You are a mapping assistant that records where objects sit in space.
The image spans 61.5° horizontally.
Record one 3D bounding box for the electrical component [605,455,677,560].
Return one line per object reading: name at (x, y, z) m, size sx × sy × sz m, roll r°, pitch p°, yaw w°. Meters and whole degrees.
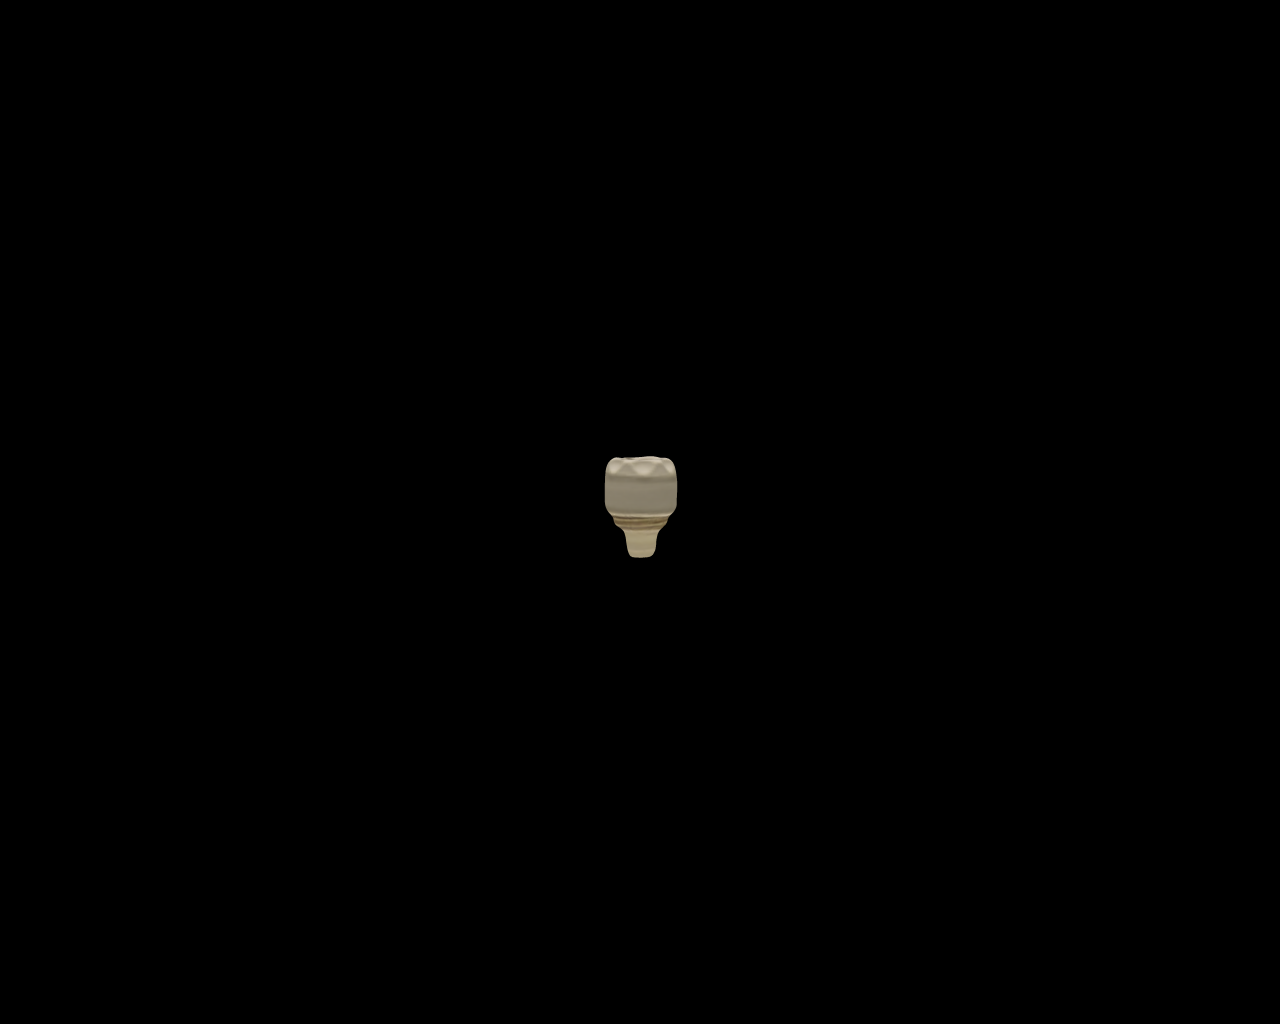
electrical component at (0.001, -0.003, 0.650) m, size 0.043 × 0.062 × 0.043 m, roll 0°, pitch 7°, yaw 0°
